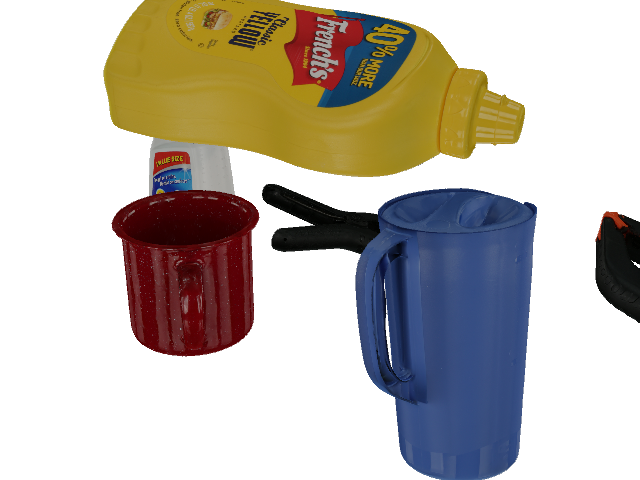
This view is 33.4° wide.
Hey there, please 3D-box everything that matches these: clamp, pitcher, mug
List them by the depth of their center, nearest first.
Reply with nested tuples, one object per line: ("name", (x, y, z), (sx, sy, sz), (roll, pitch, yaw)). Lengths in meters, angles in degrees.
("mug", (-0.083, 0.027, 0.682), (0.093, 0.081, 0.117), (-5, 25, -10))
("clamp", (0.250, 0.043, 0.716), (0.120, 0.039, 0.171), (-2, 45, -19))
("pitcher", (0.111, 0.084, 0.927), (0.149, 0.243, 0.145), (-1, 18, 7))
("clamp", (0.032, -0.008, 1.212), (0.210, 0.036, 0.164), (14, 21, -5))

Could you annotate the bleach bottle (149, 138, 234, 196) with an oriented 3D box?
("bleach bottle", (-0.123, -0.046, 0.993), (0.067, 0.251, 0.103), (-24, 32, -39))

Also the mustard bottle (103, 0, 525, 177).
("mustard bottle", (0.001, -0.074, 0.509), (0.192, 0.058, 0.096), (14, 43, 16))
